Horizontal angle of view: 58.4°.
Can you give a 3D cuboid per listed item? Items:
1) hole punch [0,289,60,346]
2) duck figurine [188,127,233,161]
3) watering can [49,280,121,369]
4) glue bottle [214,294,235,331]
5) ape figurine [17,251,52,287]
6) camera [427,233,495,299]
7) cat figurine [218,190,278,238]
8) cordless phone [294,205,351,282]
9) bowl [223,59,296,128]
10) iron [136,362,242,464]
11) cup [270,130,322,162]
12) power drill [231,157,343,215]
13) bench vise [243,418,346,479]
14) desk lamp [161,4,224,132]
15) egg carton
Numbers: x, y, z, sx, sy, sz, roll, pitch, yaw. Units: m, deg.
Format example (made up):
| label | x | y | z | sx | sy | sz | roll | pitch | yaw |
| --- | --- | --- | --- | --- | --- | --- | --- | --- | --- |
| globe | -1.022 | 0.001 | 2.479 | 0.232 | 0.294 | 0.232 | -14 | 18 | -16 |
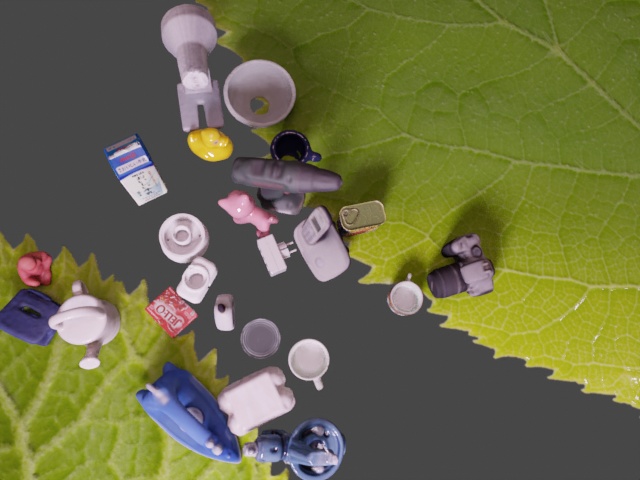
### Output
| label | x | y | z | sx | sy | sz | roll | pitch | yaw |
| --- | --- | --- | --- | --- | --- | --- | --- | --- | --- |
| hole punch | -0.599 | 0.157 | 1.188 | 0.108 | 0.091 | 0.101 | 27 | 77 | 0 |
| duck figurine | -0.252 | -0.229 | 1.306 | 0.104 | 0.086 | 0.077 | 15 | 77 | -2 |
| watering can | -0.469 | 0.167 | 1.146 | 0.101 | 0.194 | 0.173 | -36 | 84 | -11 |
| glue bottle | -0.200 | 0.146 | 1.189 | 0.037 | 0.173 | 0.078 | -1 | 78 | -6 |
| ape figurine | -0.606 | 0.055 | 1.207 | 0.076 | 0.092 | 0.078 | 36 | 77 | 2 |
| camera | 0.312 | 0.068 | 1.295 | 0.137 | 0.100 | 0.143 | -17 | 80 | -9 |
| cat figurine | -0.156 | -0.066 | 1.266 | 0.128 | 0.117 | 0.067 | 28 | 77 | 1 |
| cordless phone | 0.011 | 0.004 | 1.234 | 0.094 | 0.185 | 0.147 | -30 | 83 | -11 |
| bowl | -0.141 | -0.332 | 1.345 | 0.167 | 0.074 | 0.167 | 1 | 78 | -6 |
| iron | -0.254 | 0.367 | 1.154 | 0.258 | 0.141 | 0.119 | 42 | 78 | 4 |
| cup | -0.056 | -0.191 | 1.314 | 0.118 | 0.095 | 0.092 | 13 | 77 | -3 |
| power drill | -0.073 | -0.120 | 1.239 | 0.229 | 0.208 | 0.076 | 9 | 77 | -4 |
| bench vise | -0.041 | 0.426 | 1.123 | 0.207 | 0.219 | 0.121 | -16 | 80 | -9 |
| desk lamp | -0.275 | -0.377 | 1.269 | 0.118 | 0.213 | 0.203 | -9 | 79 | -7 |
| egg carton | -0.135 | 0.337 | 1.209 | 0.150 | 0.069 | 0.107 | -26 | 82 | -10 |
